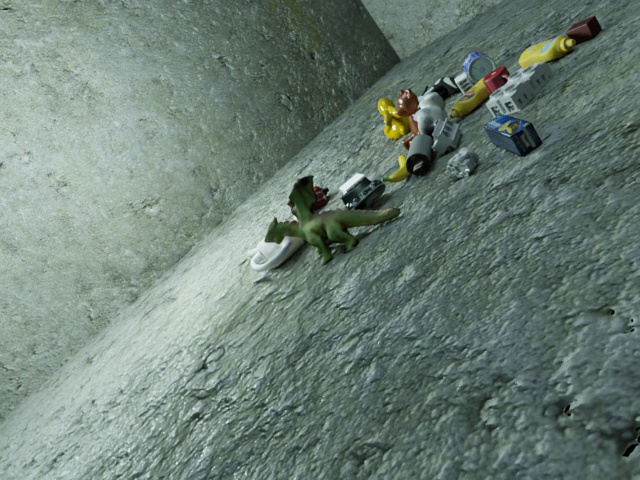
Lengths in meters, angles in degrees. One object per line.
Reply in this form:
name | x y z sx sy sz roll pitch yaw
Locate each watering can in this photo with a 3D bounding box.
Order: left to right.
watering can | -0.155 0.017 1.790 0.226 0.103 0.349 -40 17 -9

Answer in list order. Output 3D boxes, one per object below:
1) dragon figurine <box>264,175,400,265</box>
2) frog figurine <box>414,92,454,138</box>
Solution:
dragon figurine | 0.004 -0.074 1.473 0.405 0.241 0.124 -32 11 28
frog figurine | 0.375 -0.423 1.741 0.138 0.162 0.120 -11 -31 -26
